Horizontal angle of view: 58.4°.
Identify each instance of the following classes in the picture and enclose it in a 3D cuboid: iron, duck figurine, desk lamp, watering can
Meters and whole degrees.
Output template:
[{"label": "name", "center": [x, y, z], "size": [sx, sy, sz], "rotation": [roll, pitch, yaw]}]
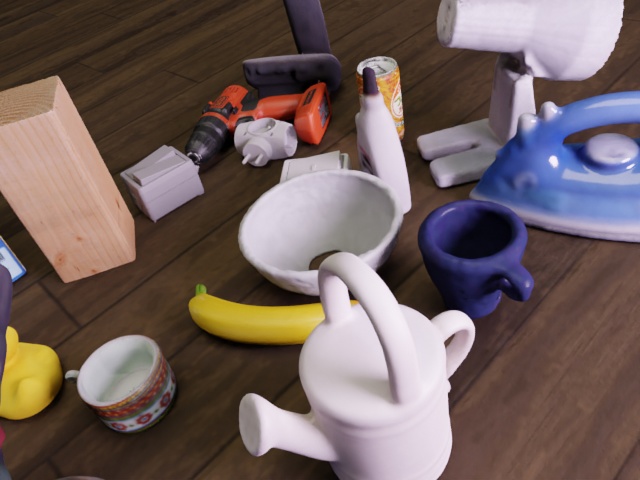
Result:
[{"label": "iron", "center": [0.279, -0.087, 0.568], "size": [0.257, 0.142, 0.119], "rotation": [3, 44, 18]}, {"label": "duck figurine", "center": [-0.300, 0.115, 0.543], "size": [0.104, 0.086, 0.078], "rotation": [25, 54, 36]}, {"label": "desk lamp", "center": [0.212, -0.187, 0.642], "size": [0.203, 0.214, 0.117], "rotation": [-15, 41, -1]}, {"label": "watering can", "center": [0.031, 0.095, 0.392], "size": [0.100, 0.194, 0.173], "rotation": [23, 53, 35]}]

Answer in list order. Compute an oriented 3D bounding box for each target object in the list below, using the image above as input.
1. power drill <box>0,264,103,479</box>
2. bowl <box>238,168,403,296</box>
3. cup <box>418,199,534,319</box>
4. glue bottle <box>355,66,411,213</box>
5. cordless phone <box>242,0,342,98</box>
[{"label": "power drill", "center": [-0.221, 0.158, 0.380], "size": [0.075, 0.209, 0.229], "rotation": [-7, 41, 8]}, {"label": "bowl", "center": [0.005, 0.002, 0.594], "size": [0.167, 0.075, 0.167], "rotation": [-8, 41, 7]}, {"label": "cup", "center": [0.143, 0.032, 0.507], "size": [0.092, 0.095, 0.117], "rotation": [-26, 42, -14]}, {"label": "glue bottle", "center": [0.063, -0.109, 0.627], "size": [0.037, 0.173, 0.078], "rotation": [-23, 42, -10]}, {"label": "cordless phone", "center": [-0.051, -0.296, 0.858], "size": [0.147, 0.185, 0.094], "rotation": [-2, 42, 14]}]
